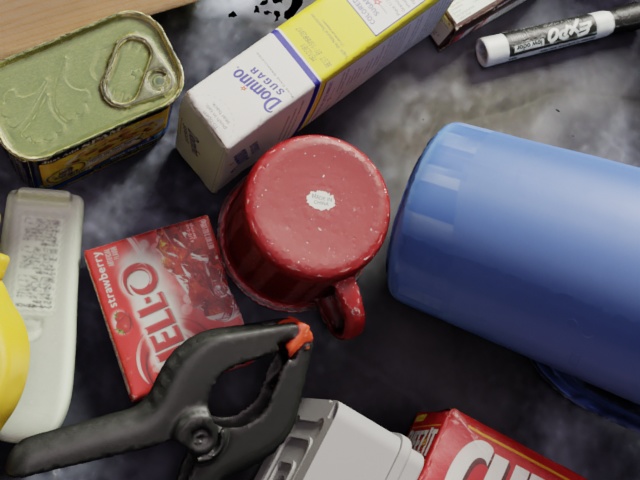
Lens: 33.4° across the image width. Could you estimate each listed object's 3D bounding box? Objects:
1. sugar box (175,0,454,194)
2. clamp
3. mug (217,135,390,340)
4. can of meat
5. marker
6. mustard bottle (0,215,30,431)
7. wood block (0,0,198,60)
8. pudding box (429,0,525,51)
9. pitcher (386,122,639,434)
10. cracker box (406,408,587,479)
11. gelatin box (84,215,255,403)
[{"bbox_3d":[-0.002,-0.103,0.616,0.176,0.093,0.048,-35,86,-16],"label":"sugar box"},{"bbox_3d":[-0.065,0.113,0.573,0.171,0.039,0.120,-34,111,-8],"label":"clamp"},{"bbox_3d":[-0.004,0.001,0.600,0.093,0.082,0.117,-19,82,-14],"label":"mug"},{"bbox_3d":[-0.130,-0.073,0.590,0.102,0.084,0.057,-27,85,-15],"label":"can of meat"},{"bbox_3d":[0.159,-0.134,0.692,0.121,0.020,0.020,-15,82,-13],"label":"marker"},{"bbox_3d":[-0.201,0.075,0.542,0.096,0.058,0.191,15,85,15],"label":"mustard bottle"},{"bbox_3d":[-0.146,-0.168,0.588,0.206,0.090,0.091,-21,126,-14],"label":"wood block"},{"bbox_3d":[0.085,-0.192,0.680,0.090,0.039,0.113,-32,84,-14],"label":"pudding box"},{"bbox_3d":[0.163,0.029,0.584,0.243,0.145,0.149,20,91,15],"label":"pitcher"},{"bbox_3d":[0.089,0.223,0.576,0.164,0.072,0.213,28,74,-5],"label":"cracker box"},{"bbox_3d":[-0.085,0.039,0.603,0.073,0.030,0.089,-17,82,-14],"label":"gelatin box"}]
